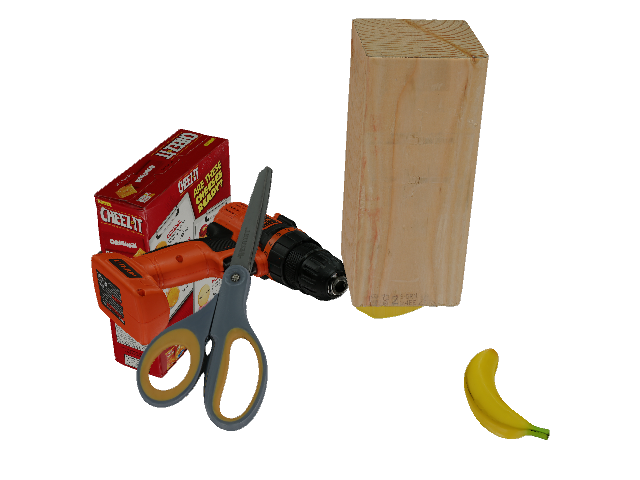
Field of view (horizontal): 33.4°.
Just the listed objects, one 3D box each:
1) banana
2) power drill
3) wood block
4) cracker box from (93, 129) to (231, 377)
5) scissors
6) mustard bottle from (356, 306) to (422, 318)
[{"bbox_3d":[0.206,0.185,1.275,0.069,0.037,0.198,9,23,-15],"label":"banana"},{"bbox_3d":[-0.091,0.030,0.940,0.187,0.057,0.185,-18,27,-31],"label":"power drill"},{"bbox_3d":[0.068,-0.059,0.829,0.090,0.206,0.091,0,29,-5],"label":"wood block"},{"bbox_3d":[-0.162,0.012,1.145,0.072,0.214,0.164,14,35,21],"label":"cracker box"},{"bbox_3d":[-0.077,0.036,0.735,0.096,0.202,0.016,-6,-32,2],"label":"scissors"},{"bbox_3d":[0.080,-0.019,1.112,0.096,0.192,0.058,-16,27,-32],"label":"mustard bottle"}]
